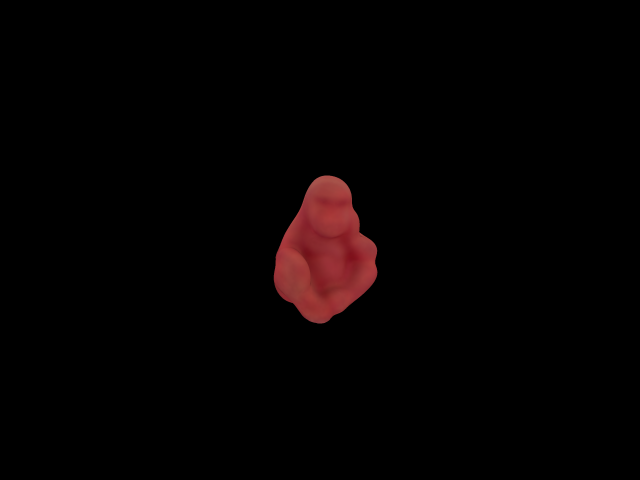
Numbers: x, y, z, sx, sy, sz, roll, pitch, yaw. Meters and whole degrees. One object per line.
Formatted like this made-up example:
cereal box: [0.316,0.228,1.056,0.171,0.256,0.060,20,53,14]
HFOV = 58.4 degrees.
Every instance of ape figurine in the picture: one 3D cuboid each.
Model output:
ape figurine: [0.004,0.001,0.400,0.078,0.092,0.076,-4,14,-15]
